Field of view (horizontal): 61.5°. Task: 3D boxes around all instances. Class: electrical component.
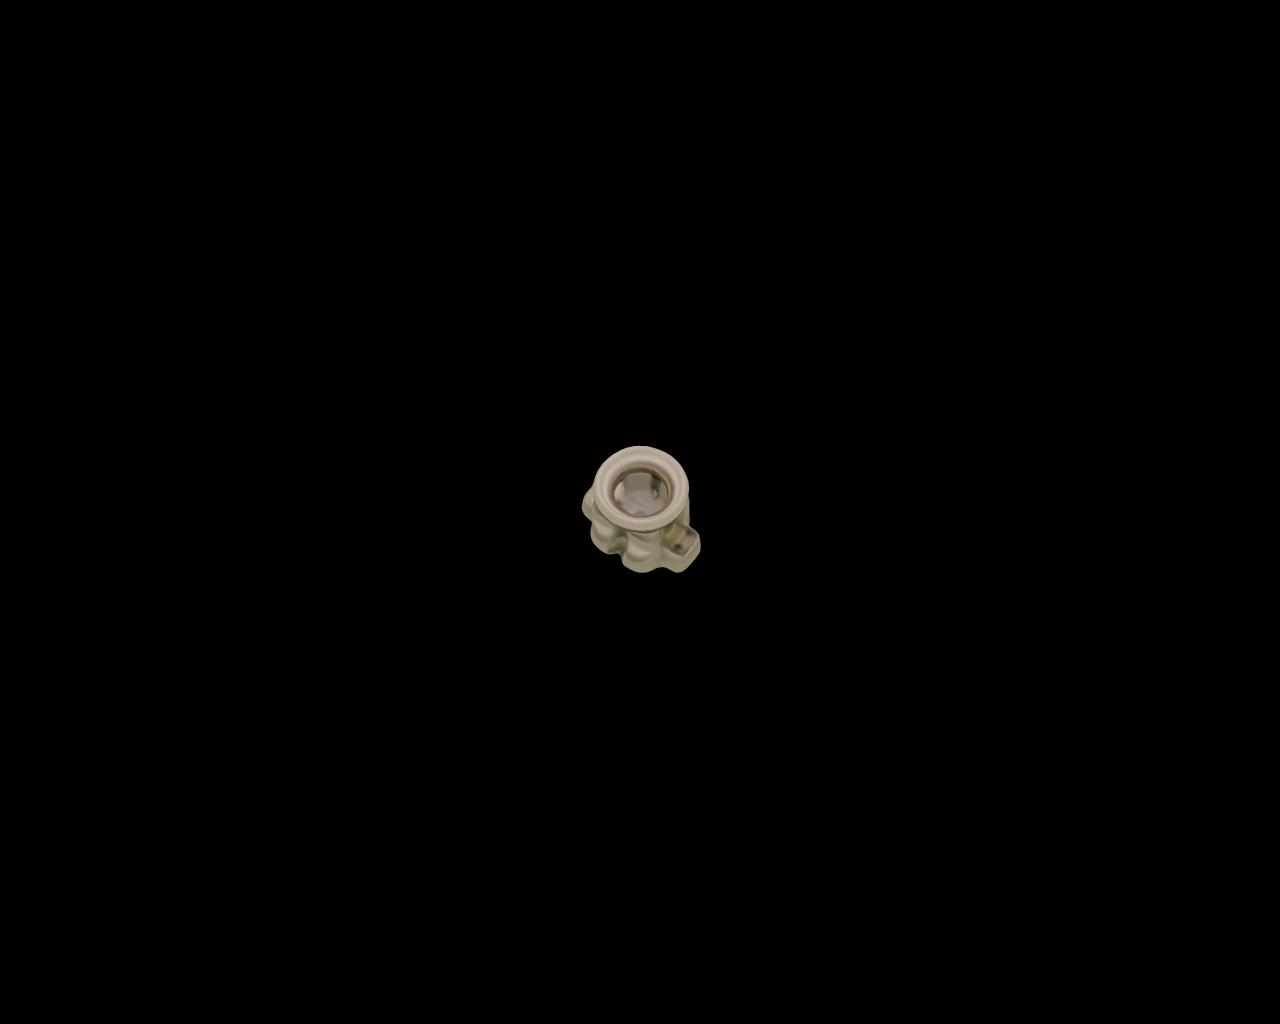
[{"bbox_3d":[0.001,-0.003,0.650,0.078,0.058,0.056,32,-26,18],"label":"electrical component"}]
